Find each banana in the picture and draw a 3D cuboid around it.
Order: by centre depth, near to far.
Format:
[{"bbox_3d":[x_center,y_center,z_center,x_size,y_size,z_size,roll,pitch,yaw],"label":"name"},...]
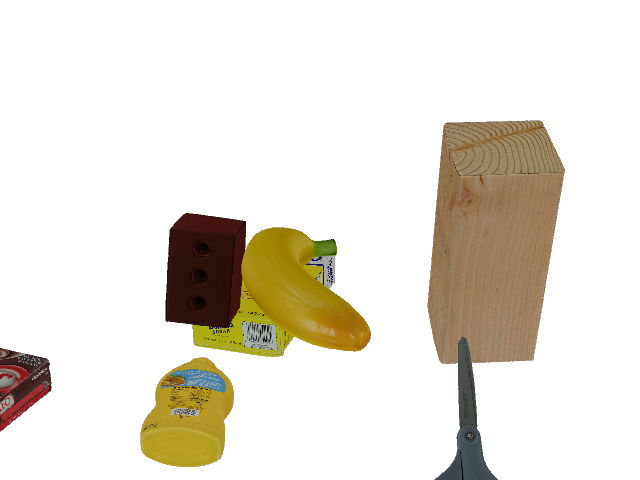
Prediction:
[{"bbox_3d":[-0.015,0.023,0.670,0.069,0.037,0.198,-4,17,-4],"label":"banana"}]

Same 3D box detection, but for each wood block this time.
[{"bbox_3d":[0.152,0.004,0.960,0.091,0.206,0.090,-2,35,-3],"label":"wood block"}]

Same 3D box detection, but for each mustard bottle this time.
[{"bbox_3d":[-0.156,0.198,1.305,0.096,0.058,0.191,2,25,2],"label":"mustard bottle"}]

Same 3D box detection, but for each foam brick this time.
[{"bbox_3d":[-0.091,0.023,0.850,0.053,0.078,0.051,6,14,6],"label":"foam brick"}]

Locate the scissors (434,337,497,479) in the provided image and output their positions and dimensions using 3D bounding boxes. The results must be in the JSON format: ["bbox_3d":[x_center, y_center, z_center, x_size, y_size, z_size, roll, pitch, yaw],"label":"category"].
[{"bbox_3d":[0.104,0.171,0.865,0.096,0.202,0.016,-8,-35,-11],"label":"scissors"}]

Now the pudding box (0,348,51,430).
[{"bbox_3d":[-0.312,0.130,0.951,0.114,0.039,0.089,7,23,20],"label":"pudding box"}]

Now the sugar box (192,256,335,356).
[{"bbox_3d":[-0.053,0.055,1.085,0.093,0.048,0.176,6,27,16],"label":"sugar box"}]
